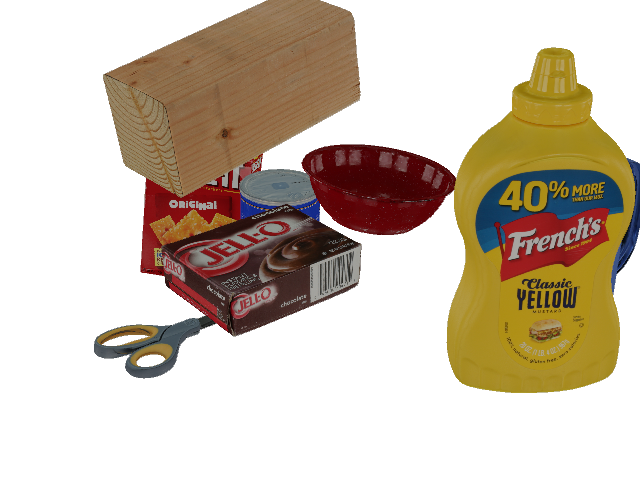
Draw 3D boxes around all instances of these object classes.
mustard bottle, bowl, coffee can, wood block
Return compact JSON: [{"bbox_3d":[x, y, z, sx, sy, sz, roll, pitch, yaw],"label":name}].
[{"bbox_3d":[0.121,-0.010,0.585,0.096,0.192,0.058,-1,25,-1],"label":"mustard bottle"},{"bbox_3d":[0.058,-0.048,1.110,0.162,0.055,0.162,6,23,-3],"label":"bowl"},{"bbox_3d":[-0.052,-0.007,1.359,0.103,0.140,0.103,1,26,-1],"label":"coffee can"},{"bbox_3d":[-0.071,-0.132,0.926,0.205,0.091,0.090,-32,42,-31],"label":"wood block"}]

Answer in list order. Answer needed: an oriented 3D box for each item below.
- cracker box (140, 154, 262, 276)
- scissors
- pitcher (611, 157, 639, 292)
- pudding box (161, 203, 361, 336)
[{"bbox_3d":[-0.182,-0.045,1.621,0.164,0.214,0.072,9,19,7],"label":"cracker box"},{"bbox_3d":[-0.138,0.103,1.133,0.201,0.016,0.096,-9,31,-26],"label":"scissors"},{"bbox_3d":[0.288,0.018,1.222,0.149,0.243,0.144,5,26,16],"label":"pitcher"},{"bbox_3d":[-0.041,0.018,0.750,0.113,0.039,0.090,-18,32,-33],"label":"pudding box"}]
